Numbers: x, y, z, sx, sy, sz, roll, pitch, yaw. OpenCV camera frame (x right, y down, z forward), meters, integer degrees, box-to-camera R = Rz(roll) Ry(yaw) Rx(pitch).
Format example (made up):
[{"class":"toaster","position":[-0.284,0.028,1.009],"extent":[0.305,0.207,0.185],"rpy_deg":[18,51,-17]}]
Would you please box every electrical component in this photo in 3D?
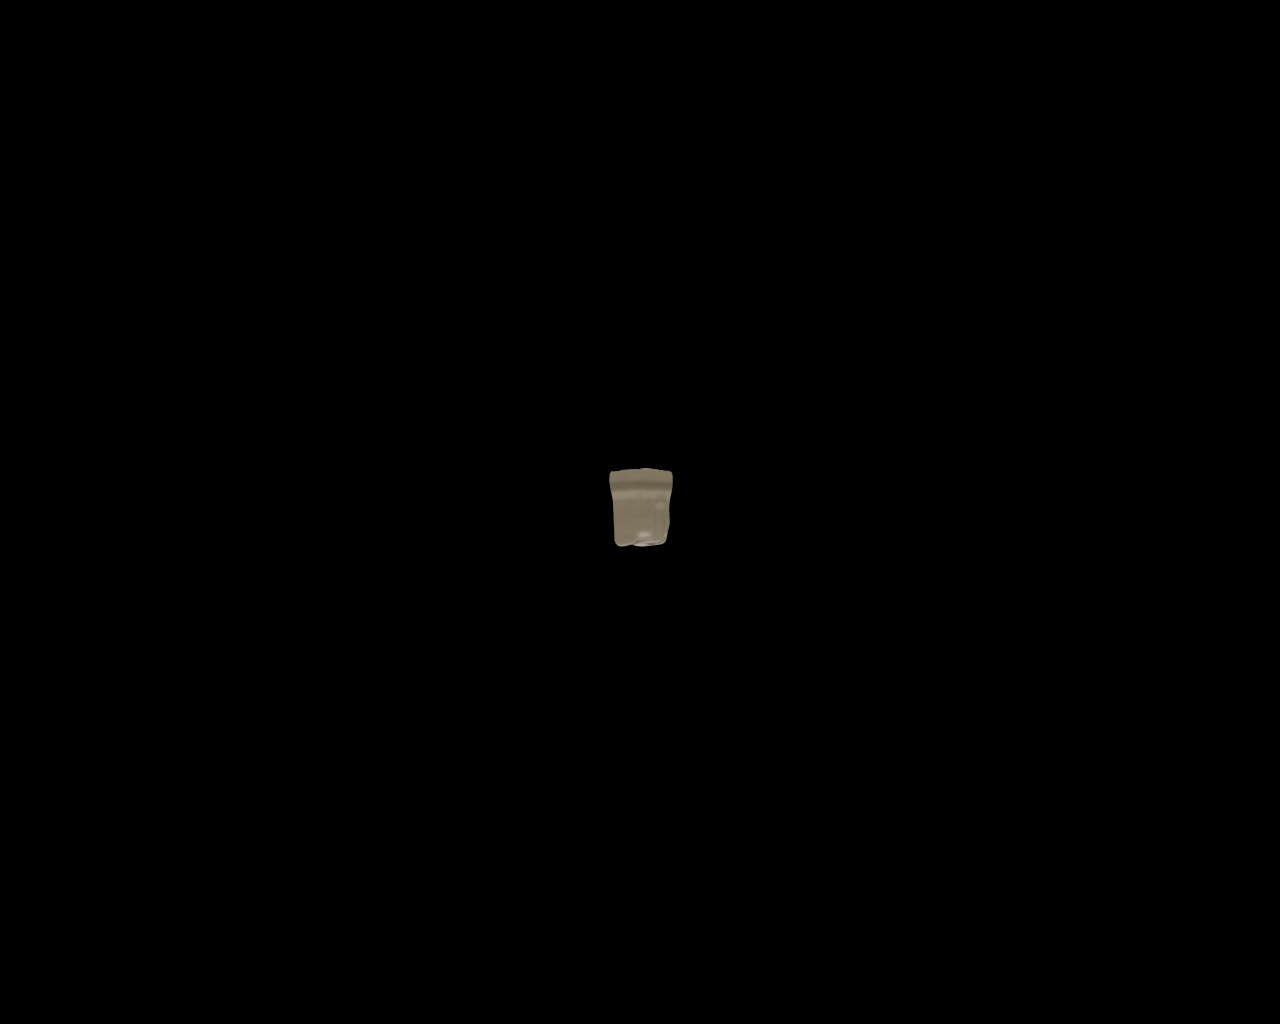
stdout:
[{"class":"electrical component","position":[0.001,-0.003,0.650],"extent":[0.040,0.046,0.040],"rpy_deg":[0,-2,0]}]
